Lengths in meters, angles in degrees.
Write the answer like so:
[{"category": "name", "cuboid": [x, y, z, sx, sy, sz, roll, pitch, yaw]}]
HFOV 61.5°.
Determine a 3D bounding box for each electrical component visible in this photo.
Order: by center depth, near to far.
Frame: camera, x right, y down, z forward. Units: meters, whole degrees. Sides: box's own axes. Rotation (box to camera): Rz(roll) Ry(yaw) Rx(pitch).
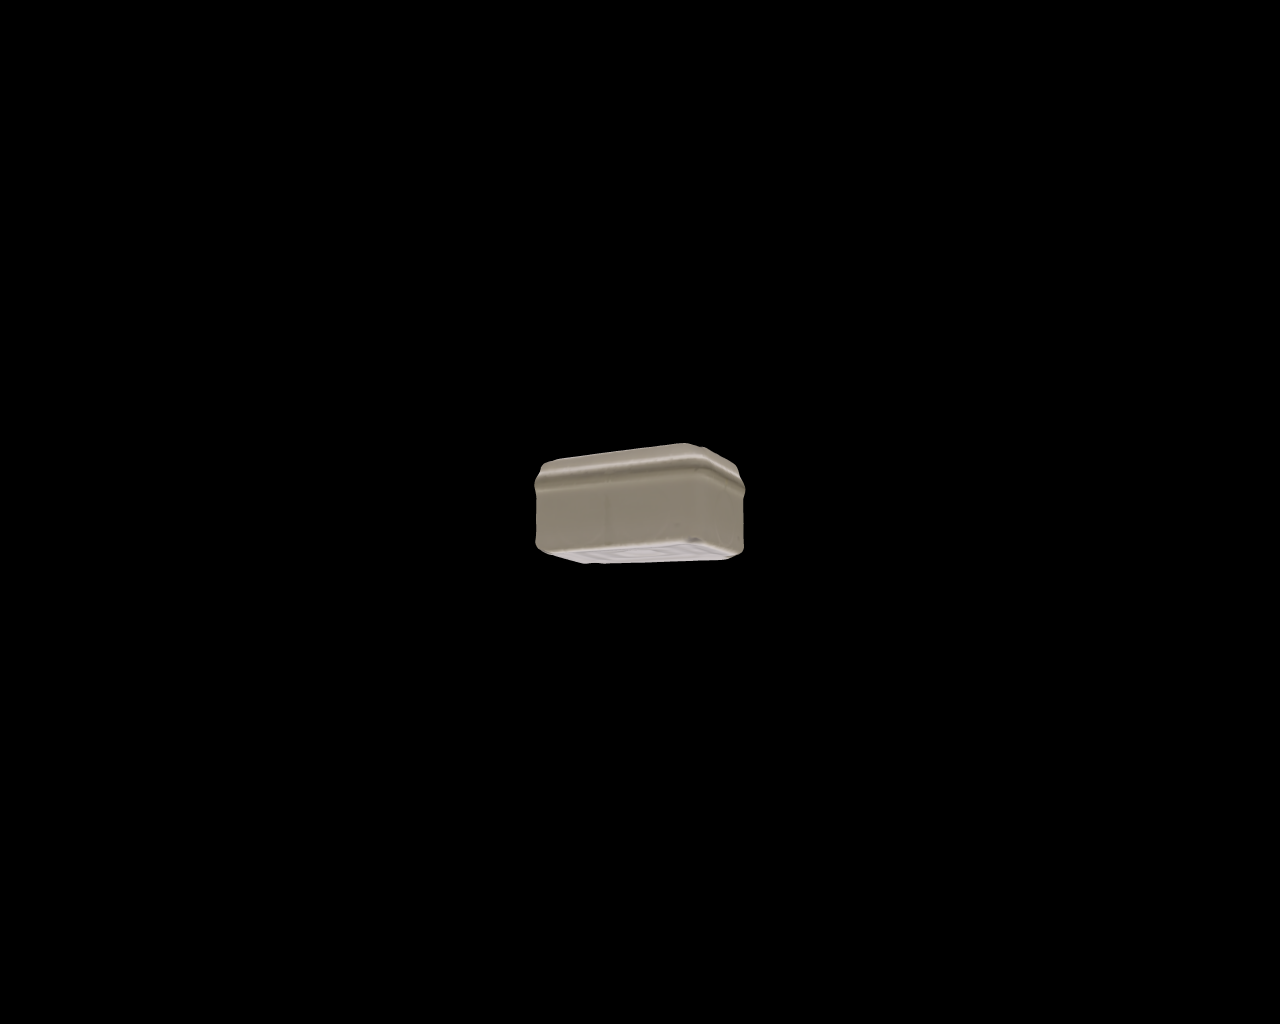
[{"category": "electrical component", "cuboid": [0.001, -0.003, 0.650, 0.113, 0.057, 0.078, -5, -11, 24]}]
